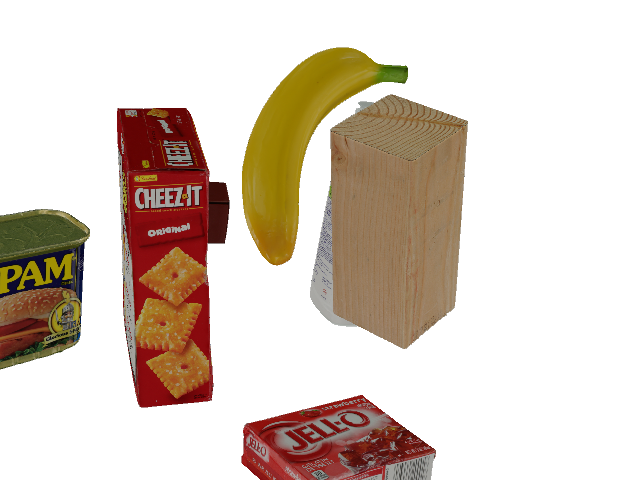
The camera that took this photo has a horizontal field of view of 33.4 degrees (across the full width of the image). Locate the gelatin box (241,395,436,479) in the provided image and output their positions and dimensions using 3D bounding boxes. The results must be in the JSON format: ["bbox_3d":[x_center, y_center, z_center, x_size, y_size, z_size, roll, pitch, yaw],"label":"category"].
[{"bbox_3d":[0.010,0.124,0.619,0.089,0.030,0.073,-7,23,-34],"label":"gelatin box"}]

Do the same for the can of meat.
[{"bbox_3d":[-0.204,0.033,0.698,0.101,0.084,0.058,-13,30,-41],"label":"can of meat"}]

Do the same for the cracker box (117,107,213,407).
[{"bbox_3d":[-0.135,0.010,0.924,0.072,0.214,0.164,-3,25,-13],"label":"cracker box"}]

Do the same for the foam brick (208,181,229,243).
[{"bbox_3d":[-0.140,-0.031,1.159,0.078,0.051,0.053,1,27,-8],"label":"foam brick"}]

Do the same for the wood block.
[{"bbox_3d":[0.071,-0.016,0.989,0.091,0.206,0.090,25,43,33],"label":"wood block"}]

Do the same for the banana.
[{"bbox_3d":[-0.009,-0.069,0.691,0.070,0.197,0.037,22,-35,14],"label":"banana"}]

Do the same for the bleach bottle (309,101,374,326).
[{"bbox_3d":[0.042,-0.034,1.240,0.068,0.251,0.103,0,21,-23],"label":"bleach bottle"}]
